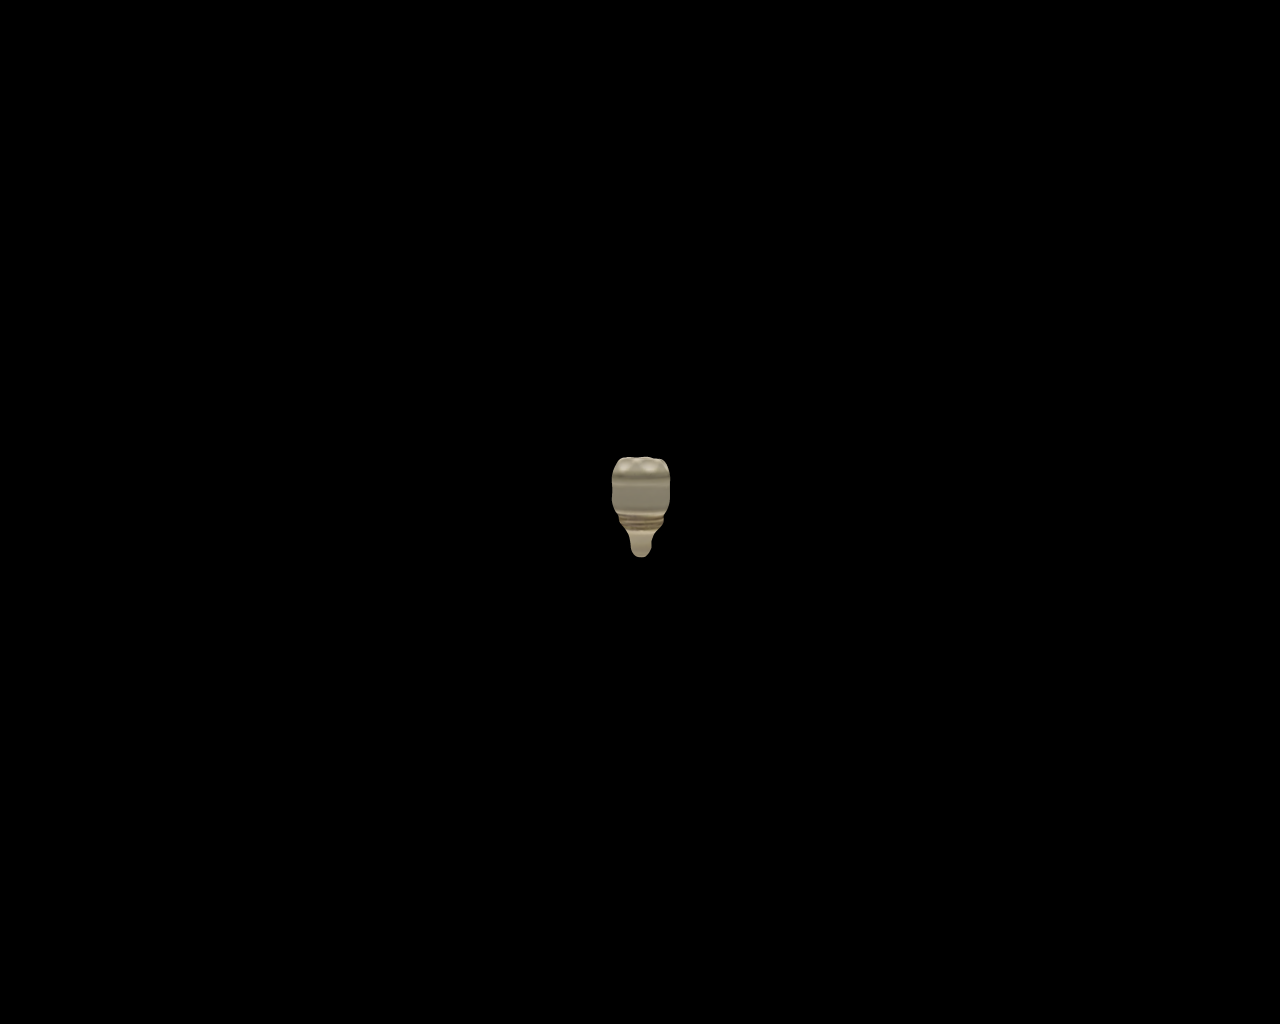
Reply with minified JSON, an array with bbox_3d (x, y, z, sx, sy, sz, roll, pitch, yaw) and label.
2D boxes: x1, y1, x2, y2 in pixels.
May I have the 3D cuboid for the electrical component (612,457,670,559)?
[{"bbox_3d":[0.001,-0.003,0.650,0.035,0.061,0.035,0,5,0],"label":"electrical component"}]
